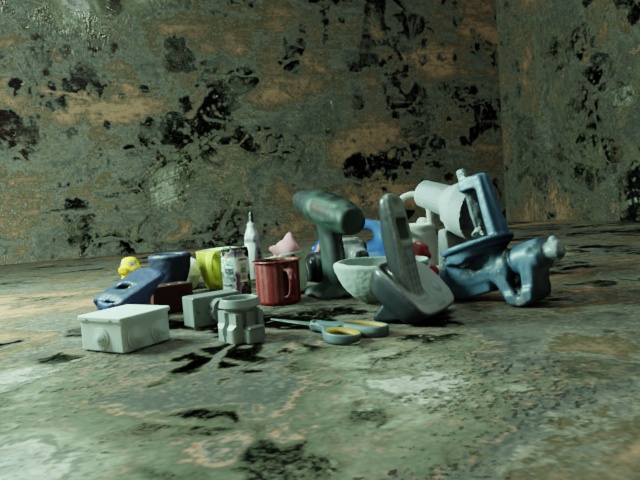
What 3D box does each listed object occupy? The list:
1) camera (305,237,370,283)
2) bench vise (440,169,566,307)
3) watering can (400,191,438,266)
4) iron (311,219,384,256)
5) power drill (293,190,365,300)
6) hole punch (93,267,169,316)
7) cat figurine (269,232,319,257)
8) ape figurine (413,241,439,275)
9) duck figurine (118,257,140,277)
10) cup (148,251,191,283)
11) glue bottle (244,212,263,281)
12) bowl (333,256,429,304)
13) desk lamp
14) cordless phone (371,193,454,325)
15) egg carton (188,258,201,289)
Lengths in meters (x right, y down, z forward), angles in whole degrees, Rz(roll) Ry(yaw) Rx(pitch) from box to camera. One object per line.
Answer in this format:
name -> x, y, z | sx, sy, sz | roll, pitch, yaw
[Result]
camera -> 0.032, 0.046, 1.286 | 0.137, 0.101, 0.143 | -5, 4, -16
bench vise -> 0.288, -0.010, 0.922 | 0.206, 0.220, 0.122 | -2, 4, 30
watering can -> 0.222, -0.017, 1.350 | 0.101, 0.194, 0.173 | -4, 3, 4
iron -> 0.081, 0.011, 1.490 | 0.258, 0.141, 0.118 | -4, 3, -1
power drill -> 0.010, 0.004, 1.110 | 0.076, 0.208, 0.229 | -6, 4, -29
hole punch -> -0.311, 0.095, 0.939 | 0.101, 0.091, 0.108 | -7, 5, -44
cat figurine -> -0.055, 0.040, 1.352 | 0.128, 0.118, 0.067 | -4, 3, -7
ape figurine -> 0.201, 0.048, 1.142 | 0.076, 0.092, 0.078 | -4, 3, 2
duck figurine -> -0.444, 0.082, 1.354 | 0.077, 0.086, 0.105 | -3, 3, 9
cup -> -0.325, 0.075, 1.266 | 0.091, 0.095, 0.118 | -4, 3, 3
glue bottle -> -0.171, 0.014, 1.456 | 0.037, 0.173, 0.078 | -4, 3, 6
bowl -> 0.108, 0.071, 1.000 | 0.167, 0.075, 0.167 | -4, 3, 0
desk lamp -> 0.266, -0.020, 1.183 | 0.118, 0.213, 0.202 | -6, 4, -34
cordless phone -> 0.133, 0.023, 0.842 | 0.093, 0.185, 0.148 | -2, 4, 29
egg carton -> -0.344, 0.082, 1.388 | 0.107, 0.069, 0.150 | -5, 4, -20
